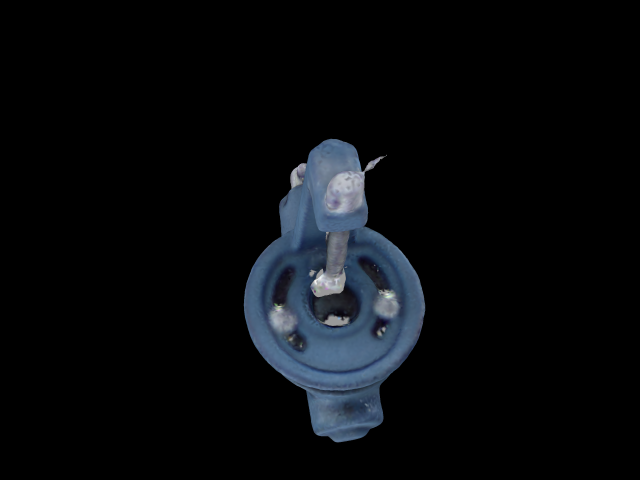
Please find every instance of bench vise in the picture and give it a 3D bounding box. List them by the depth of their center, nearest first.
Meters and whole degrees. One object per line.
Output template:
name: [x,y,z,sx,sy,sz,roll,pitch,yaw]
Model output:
bench vise: [-0.007,0.005,0.396,0.122,0.220,0.207,-21,50,-18]
